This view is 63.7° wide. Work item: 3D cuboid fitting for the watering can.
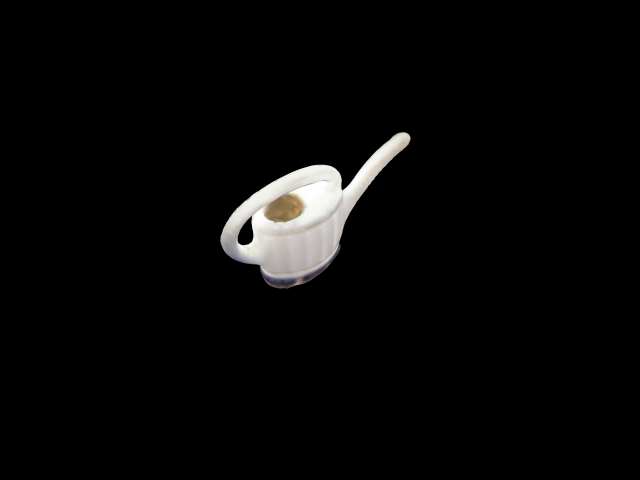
[{"bbox_3d":[0.003,-0.043,0.850,0.350,0.106,0.219,-26,-34,-20],"label":"watering can"}]
